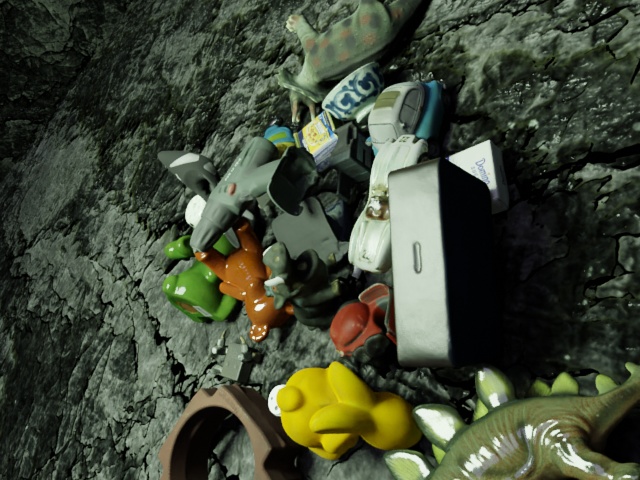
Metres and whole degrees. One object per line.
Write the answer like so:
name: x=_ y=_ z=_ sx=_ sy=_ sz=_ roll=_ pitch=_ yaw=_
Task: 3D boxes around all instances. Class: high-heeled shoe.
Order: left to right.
high-heeled shoe: x=-0.227 y=-0.078 z=1.056 sx=0.086 sy=0.249 sz=0.145 roll=120 pitch=172 yaw=-48

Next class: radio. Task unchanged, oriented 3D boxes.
radio: x=0.149 y=0.031 z=0.631 sx=0.073 sy=0.131 sz=0.229 roll=-10 pitch=76 yaw=41

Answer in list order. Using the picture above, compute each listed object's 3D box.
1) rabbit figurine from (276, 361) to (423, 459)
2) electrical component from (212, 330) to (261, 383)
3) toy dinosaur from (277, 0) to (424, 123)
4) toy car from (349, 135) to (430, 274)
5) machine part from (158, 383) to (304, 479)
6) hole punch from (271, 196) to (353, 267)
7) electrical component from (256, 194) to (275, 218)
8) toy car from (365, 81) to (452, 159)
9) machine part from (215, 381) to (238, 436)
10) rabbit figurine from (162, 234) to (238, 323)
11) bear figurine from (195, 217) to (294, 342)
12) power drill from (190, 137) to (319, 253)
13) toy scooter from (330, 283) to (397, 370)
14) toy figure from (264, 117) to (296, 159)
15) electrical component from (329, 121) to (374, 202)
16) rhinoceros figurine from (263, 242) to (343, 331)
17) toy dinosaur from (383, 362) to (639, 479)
rabbit figurine: x=0.042 y=0.210 z=0.677 sx=0.173 sy=0.162 sz=0.122 roll=6 pitch=60 yaw=29
electrical component: x=-0.149 y=0.204 z=0.936 sx=0.102 sy=0.045 sz=0.078 roll=9 pitch=74 yaw=47
toy dinosaur: x=0.067 y=-0.364 z=0.990 sx=0.405 sy=0.131 sz=0.192 roll=-25 pitch=65 yaw=30
toy car: x=0.096 y=-0.052 z=0.748 sx=0.074 sy=0.056 sz=0.201 roll=12 pitch=84 yaw=45
machine part: x=-0.135 y=0.334 z=0.792 sx=0.202 sy=0.087 sz=0.201 roll=38 pitch=97 yaw=39
hole punch: x=-0.002 y=-0.003 z=0.886 sx=0.142 sy=0.092 sz=0.116 roll=-27 pitch=79 yaw=30
electrical component: x=-0.099 y=-0.087 z=1.067 sx=0.063 sy=0.021 sz=0.094 roll=-47 pitch=43 yaw=17
toy car: x=0.130 y=-0.184 z=0.827 sx=0.109 sy=0.103 sz=0.161 roll=13 pitch=80 yaw=48
machine part: x=-0.184 y=0.315 z=0.916 sx=0.139 sy=0.039 sz=0.084 roll=-51 pitch=46 yaw=10
rabbit figurine: x=-0.227 y=0.055 z=1.042 sx=0.121 sy=0.159 sz=0.170 roll=-20 pitch=39 yaw=50
bear figurine: x=-0.120 y=0.069 z=0.922 sx=0.120 sy=0.131 sz=0.196 roll=-35 pitch=36 yaw=-3
power drill: x=-0.107 y=-0.074 z=0.887 sx=0.207 sy=0.086 sz=0.232 roll=-6 pitch=51 yaw=53
toy scooter: x=0.083 y=0.112 z=0.700 sx=0.184 sy=0.075 sz=0.135 roll=-42 pitch=23 yaw=26
toy figure: x=-0.068 y=-0.153 z=1.031 sx=0.089 sy=0.082 sz=0.180 roll=-49 pitch=45 yaw=31
electrical component: x=0.054 y=-0.127 z=0.892 sx=0.048 sy=0.074 sz=0.119 roll=-19 pitch=52 yaw=39
rhinoceros figurine: x=-0.024 y=0.065 z=0.783 sx=0.112 sy=0.190 sz=0.073 roll=-14 pitch=54 yaw=9
toy dinosaur: x=0.164 y=0.258 z=0.546 sx=0.471 sy=0.105 sz=0.199 roll=-43 pitch=35 yaw=7
